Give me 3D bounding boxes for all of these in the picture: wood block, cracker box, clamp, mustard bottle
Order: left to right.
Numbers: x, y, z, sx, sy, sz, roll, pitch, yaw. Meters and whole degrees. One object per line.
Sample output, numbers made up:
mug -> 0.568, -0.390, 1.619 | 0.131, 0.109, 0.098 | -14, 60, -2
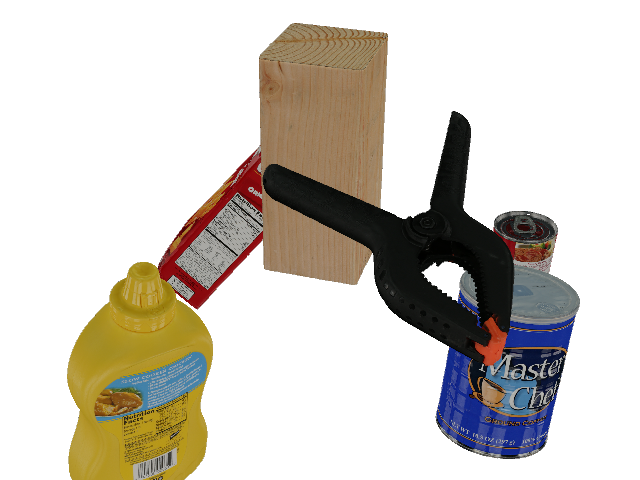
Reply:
mustard bottle -> -0.118, 0.091, 0.702 | 0.096, 0.192, 0.058 | -17, 46, -28
cracker box -> -0.084, -0.044, 1.216 | 0.072, 0.214, 0.164 | 39, 27, -9
wood block -> 0.003, -0.075, 0.942 | 0.091, 0.206, 0.090 | 10, 33, 15
clamp -> 0.060, -0.001, 0.731 | 0.164, 0.210, 0.036 | -13, -39, -11

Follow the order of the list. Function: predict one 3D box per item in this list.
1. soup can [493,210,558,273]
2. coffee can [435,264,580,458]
soup can -> 0.218, 0.028, 1.164 | 0.068, 0.102, 0.068 | 1, 30, -1
coffee can -> 0.163, 0.105, 0.940 | 0.103, 0.140, 0.103 | 6, 24, -3
